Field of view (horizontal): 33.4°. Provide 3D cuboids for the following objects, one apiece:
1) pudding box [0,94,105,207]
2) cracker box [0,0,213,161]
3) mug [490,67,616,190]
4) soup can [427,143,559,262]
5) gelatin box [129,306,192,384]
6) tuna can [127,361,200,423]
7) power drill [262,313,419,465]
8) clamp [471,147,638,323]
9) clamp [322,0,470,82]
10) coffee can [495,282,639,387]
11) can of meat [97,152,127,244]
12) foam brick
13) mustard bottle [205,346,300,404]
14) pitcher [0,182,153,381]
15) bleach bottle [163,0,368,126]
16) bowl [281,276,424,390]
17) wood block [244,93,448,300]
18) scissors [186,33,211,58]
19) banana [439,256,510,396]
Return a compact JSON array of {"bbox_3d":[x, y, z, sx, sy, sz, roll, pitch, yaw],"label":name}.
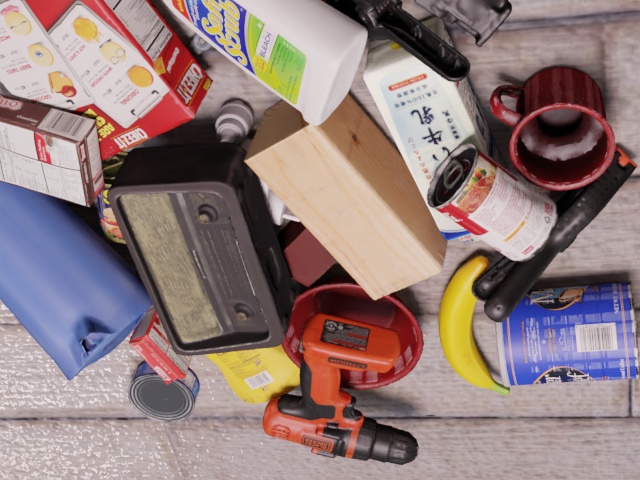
[{"bbox_3d":[-0.271,-0.087,1.043,0.113,0.039,0.090,17,140,12],"label":"pudding box"},{"bbox_3d":[-0.230,-0.186,1.008,0.164,0.072,0.213,-18,124,34],"label":"cracker box"},{"bbox_3d":[0.211,-0.110,0.983,0.117,0.081,0.093,19,129,-5],"label":"mug"},{"bbox_3d":[0.157,-0.033,0.968,0.102,0.068,0.069,32,127,-19],"label":"soup can"},{"bbox_3d":[-0.178,0.110,1.232,0.030,0.089,0.073,-23,121,27],"label":"gelatin box"},{"bbox_3d":[-0.195,0.188,1.334,0.086,0.033,0.086,6,129,7],"label":"tuna can"},{"bbox_3d":[0.035,0.174,1.189,0.184,0.057,0.188,12,130,0],"label":"power drill"},{"bbox_3d":[0.223,-0.002,1.029,0.036,0.164,0.210,43,102,-1],"label":"clamp"},{"bbox_3d":[0.050,-0.204,0.899,0.172,0.039,0.120,32,155,39],"label":"clamp"},{"bbox_3d":[0.261,0.100,1.129,0.140,0.102,0.103,-6,127,15],"label":"coffee can"},{"bbox_3d":[-0.187,-0.041,1.136,0.102,0.057,0.084,8,132,5],"label":"can of meat"},{"bbox_3d":[-0.007,0.001,1.136,0.053,0.051,0.078,34,127,-17],"label":"foam brick"},{"bbox_3d":[-0.101,0.105,1.233,0.096,0.058,0.191,-23,121,26],"label":"mustard bottle"},{"bbox_3d":[-0.294,0.020,1.140,0.243,0.144,0.149,47,140,-2],"label":"pitcher"},{"bbox_3d":[-0.082,-0.209,0.948,0.251,0.068,0.103,33,146,9],"label":"bleach bottle"},{"bbox_3d":[0.037,0.093,1.198,0.162,0.055,0.162,6,130,7],"label":"bowl"},{"bbox_3d":[0.033,-0.050,1.059,0.090,0.090,0.206,-26,119,33],"label":"wood block"},{"bbox_3d":[-0.091,-0.186,1.020,0.096,0.016,0.202,34,128,-3],"label":"scissors"},{"bbox_3d":[0.166,0.097,1.188,0.070,0.037,0.198,-8,126,12],"label":"banana"}]
